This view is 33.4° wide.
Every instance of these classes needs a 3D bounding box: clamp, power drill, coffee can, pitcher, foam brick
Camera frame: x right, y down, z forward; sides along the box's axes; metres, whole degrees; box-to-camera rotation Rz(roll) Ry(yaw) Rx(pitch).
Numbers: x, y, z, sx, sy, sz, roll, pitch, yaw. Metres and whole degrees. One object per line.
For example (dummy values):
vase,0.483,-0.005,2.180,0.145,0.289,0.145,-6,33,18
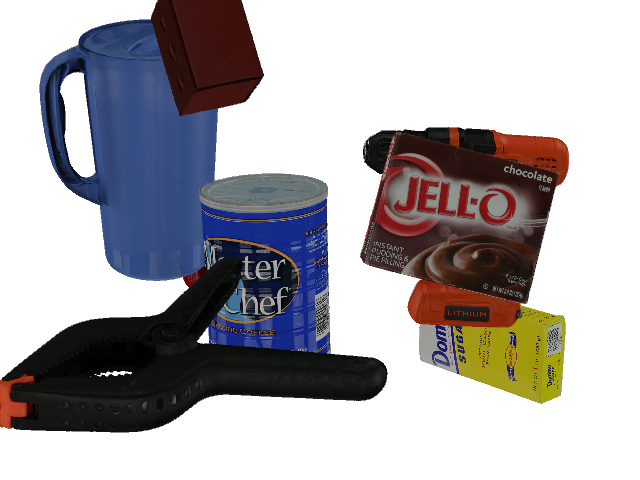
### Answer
clamp,-0.089,0.063,0.624,0.209,0.036,0.165,-9,28,-29
power drill,0.126,-0.013,0.984,0.184,0.188,0.057,4,26,0
coffee can,-0.043,0.025,0.866,0.103,0.140,0.103,-1,17,0
pitcher,-0.173,-0.086,1.044,0.149,0.243,0.144,11,28,16
foam brick,-0.079,-0.134,0.735,0.051,0.078,0.053,-14,-8,-21

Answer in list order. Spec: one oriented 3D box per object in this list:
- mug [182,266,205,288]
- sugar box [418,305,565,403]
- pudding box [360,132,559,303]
mug,-0.118,0.013,1.218,0.093,0.081,0.117,15,38,24
sugar box,0.189,0.112,1.200,0.177,0.093,0.048,13,18,43
pudding box,0.092,-0.015,0.710,0.113,0.090,0.039,14,1,-3
